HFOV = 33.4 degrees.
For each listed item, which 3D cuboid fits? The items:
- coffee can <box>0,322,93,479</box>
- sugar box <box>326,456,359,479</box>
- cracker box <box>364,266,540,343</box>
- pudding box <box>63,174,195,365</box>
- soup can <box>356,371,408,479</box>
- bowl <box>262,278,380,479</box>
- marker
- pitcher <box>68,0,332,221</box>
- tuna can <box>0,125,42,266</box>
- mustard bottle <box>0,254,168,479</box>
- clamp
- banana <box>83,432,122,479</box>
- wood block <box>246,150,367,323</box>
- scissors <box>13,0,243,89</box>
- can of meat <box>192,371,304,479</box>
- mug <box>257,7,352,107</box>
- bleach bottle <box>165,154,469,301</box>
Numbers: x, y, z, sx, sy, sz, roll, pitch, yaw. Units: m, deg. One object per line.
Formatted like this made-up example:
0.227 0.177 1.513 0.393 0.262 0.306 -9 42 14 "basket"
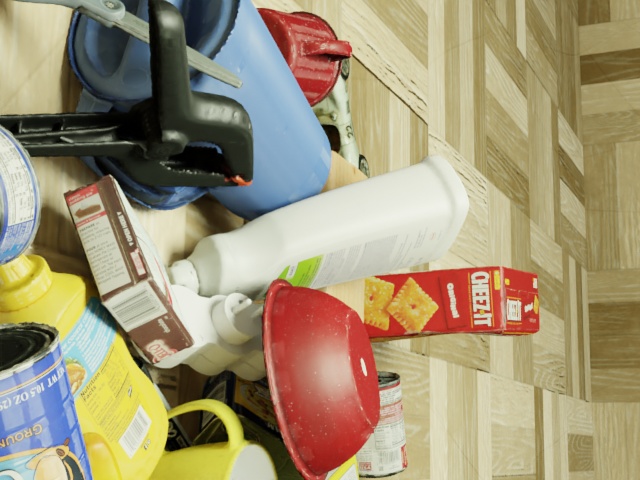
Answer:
-0.177 0.128 0.581 0.102 0.103 0.140 -38 120 -63 "coffee can"
-0.011 0.280 1.020 0.176 0.048 0.093 -25 110 -62 "sugar box"
0.107 0.070 1.110 0.164 0.214 0.072 10 77 -66 "cracker box"
-0.127 0.022 0.723 0.113 0.039 0.090 76 -11 -61 "pudding box"
0.059 0.201 1.165 0.068 0.069 0.102 -18 104 -66 "soup can"
0.008 0.103 0.819 0.162 0.055 0.162 -13 90 -77 "bowl"
-0.121 0.134 0.816 0.020 0.020 0.121 -69 146 -44 "marker"
-0.084 -0.099 0.827 0.242 0.149 0.145 50 26 -59 "pitcher"
-0.197 -0.023 0.581 0.033 0.086 0.086 -27 111 -63 "tuna can"
-0.162 0.080 0.680 0.096 0.058 0.191 -62 142 -45 "mustard bottle"
-0.116 -0.070 0.688 0.209 0.165 0.036 34 37 -62 "clamp"
-0.111 0.195 0.686 0.197 0.069 0.037 51 0 -34 "banana"
-0.014 0.031 0.993 0.090 0.091 0.206 30 60 -62 "wood block"
-0.142 -0.161 0.680 0.201 0.016 0.096 17 44 -25 "scissors"
-0.051 0.154 0.866 0.102 0.057 0.084 35 21 -18 "can of meat"
-0.028 -0.166 0.966 0.081 0.117 0.093 -8 97 -62 "mug"
-0.006 0.001 0.880 0.068 0.250 0.103 62 -27 28 "bleach bottle"
